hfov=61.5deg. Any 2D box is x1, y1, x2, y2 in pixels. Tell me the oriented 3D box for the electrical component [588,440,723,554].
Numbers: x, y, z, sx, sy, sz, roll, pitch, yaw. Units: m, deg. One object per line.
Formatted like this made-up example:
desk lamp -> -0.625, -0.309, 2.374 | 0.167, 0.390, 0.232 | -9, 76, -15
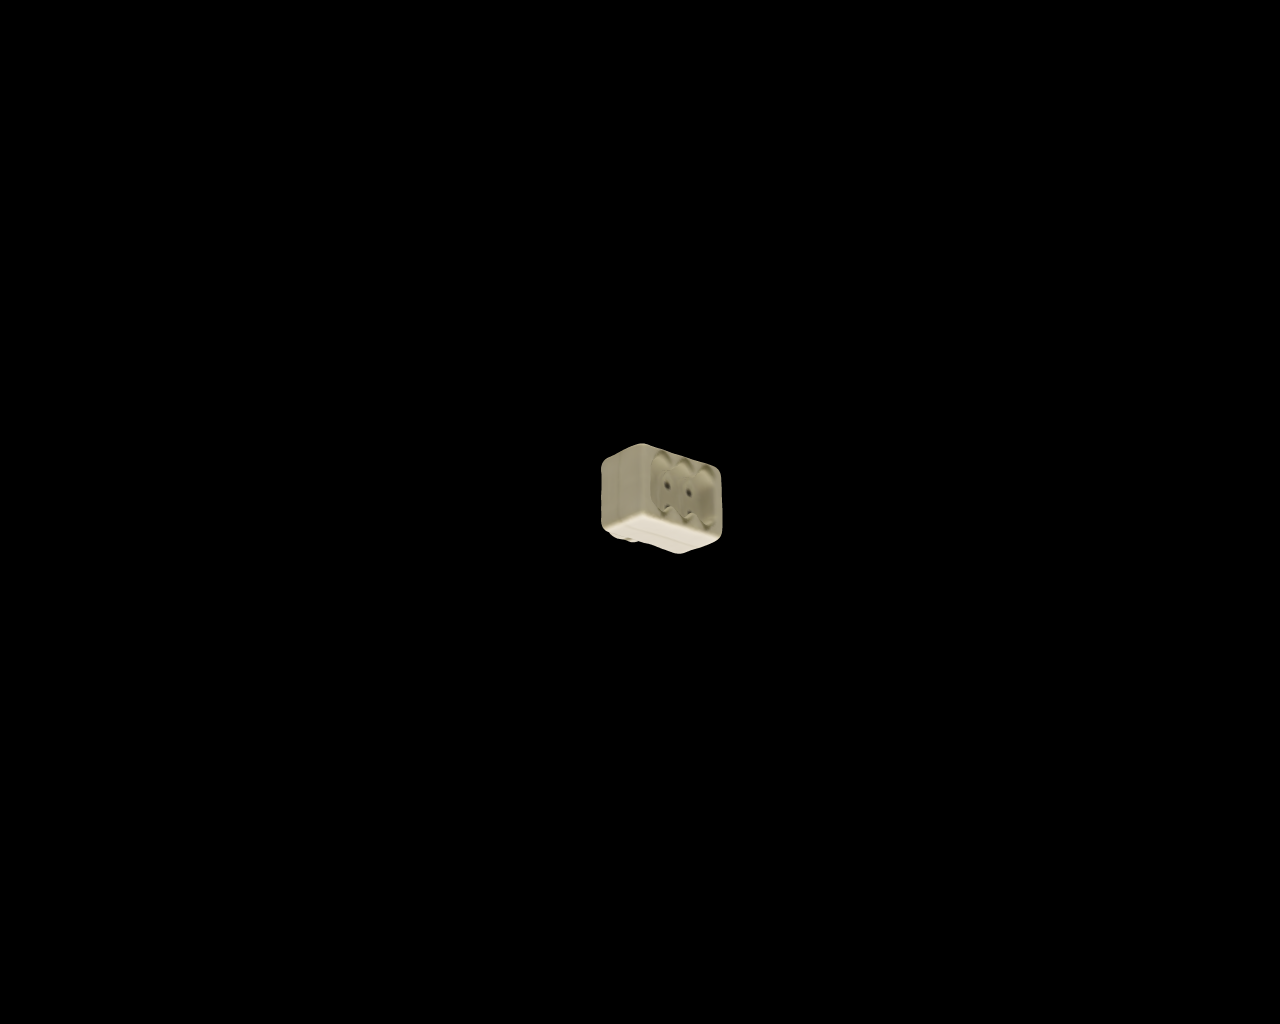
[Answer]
electrical component -> 0.001, -0.003, 0.650 | 0.066, 0.047, 0.076 | 17, -27, -38
